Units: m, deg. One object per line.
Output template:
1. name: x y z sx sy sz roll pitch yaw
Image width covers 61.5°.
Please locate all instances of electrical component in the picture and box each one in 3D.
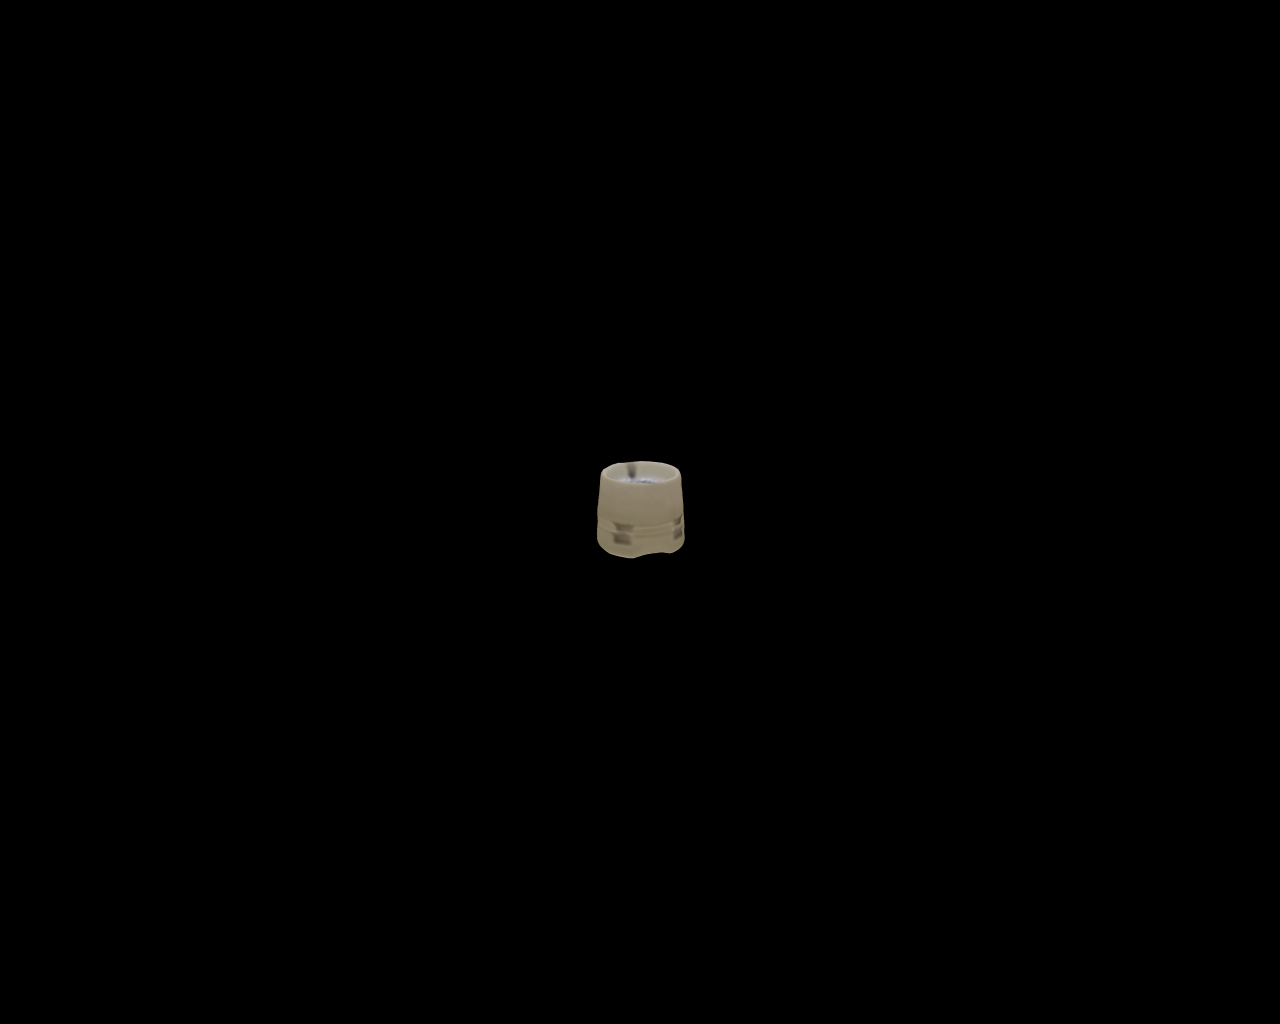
1. electrical component: 0.001 -0.003 0.650 0.055 0.047 0.055 0 20 0
